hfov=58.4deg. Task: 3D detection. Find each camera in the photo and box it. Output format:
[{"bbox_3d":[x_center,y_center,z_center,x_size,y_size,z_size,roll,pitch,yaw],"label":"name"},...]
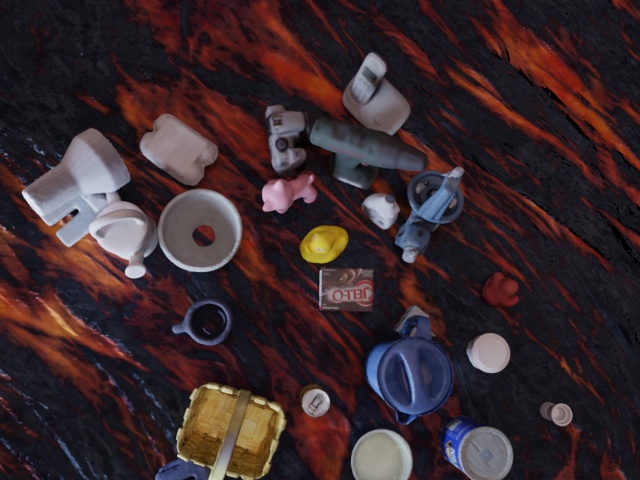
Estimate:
[{"bbox_3d":[-0.041,-0.219,1.200,0.137,0.100,0.143,-9,83,-7],"label":"camera"}]

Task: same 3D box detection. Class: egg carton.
[{"bbox_3d":[-0.292,-0.186,1.186,0.150,0.069,0.107,34,80,0],"label":"egg carton"}]

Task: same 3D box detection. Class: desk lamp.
[{"bbox_3d":[-0.455,-0.096,1.084,0.203,0.213,0.118,-42,87,-10],"label":"desk lamp"}]

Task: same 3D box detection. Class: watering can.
[{"bbox_3d":[-0.370,-0.016,1.090,0.101,0.194,0.173,-42,87,-10],"label":"watering can"}]

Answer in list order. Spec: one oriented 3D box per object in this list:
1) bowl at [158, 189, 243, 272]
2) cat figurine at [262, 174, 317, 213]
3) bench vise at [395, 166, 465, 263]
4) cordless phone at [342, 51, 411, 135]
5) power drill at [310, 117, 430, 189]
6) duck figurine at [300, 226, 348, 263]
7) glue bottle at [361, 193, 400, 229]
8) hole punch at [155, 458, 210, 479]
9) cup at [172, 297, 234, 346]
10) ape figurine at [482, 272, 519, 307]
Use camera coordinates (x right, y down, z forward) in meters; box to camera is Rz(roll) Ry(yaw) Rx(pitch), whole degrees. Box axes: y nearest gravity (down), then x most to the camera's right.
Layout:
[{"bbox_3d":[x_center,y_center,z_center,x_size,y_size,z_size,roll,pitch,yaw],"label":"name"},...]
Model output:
[{"bbox_3d":[-0.239,-0.016,1.164,0.167,0.074,0.167,1,82,-5],"label":"bowl"},{"bbox_3d":[-0.066,-0.101,1.171,0.128,0.117,0.067,-25,84,-8],"label":"cat figurine"},{"bbox_3d":[0.233,-0.055,1.142,0.121,0.219,0.207,7,81,-4],"label":"bench vise"},{"bbox_3d":[0.127,-0.302,1.186,0.147,0.185,0.094,41,80,2],"label":"cordless phone"},{"bbox_3d":[0.089,-0.170,1.151,0.229,0.208,0.076,20,80,-2],"label":"power drill"},{"bbox_3d":[0.011,0.004,1.179,0.104,0.086,0.077,-21,84,-8],"label":"duck figurine"},{"bbox_3d":[0.130,-0.068,1.158,0.078,0.173,0.037,42,80,2],"label":"glue bottle"},{"bbox_3d":[-0.252,0.464,1.083,0.109,0.091,0.101,-23,84,-8],"label":"hole punch"},{"bbox_3d":[-0.226,0.164,1.128,0.118,0.095,0.092,-14,83,-7],"label":"cup"},{"bbox_3d":[0.384,0.104,1.198,0.076,0.092,0.078,-13,83,-7],"label":"ape figurine"}]
